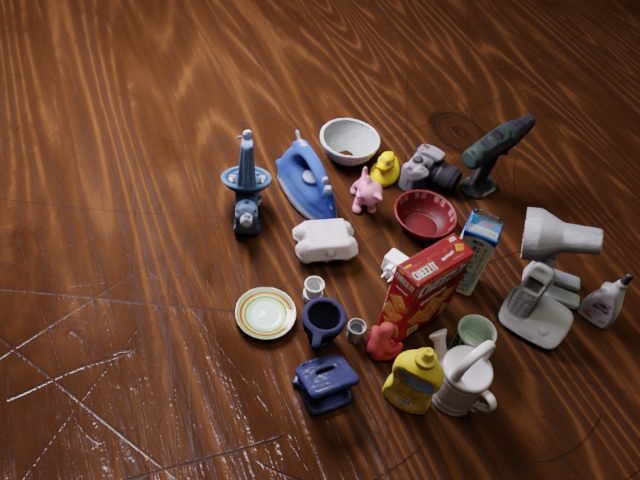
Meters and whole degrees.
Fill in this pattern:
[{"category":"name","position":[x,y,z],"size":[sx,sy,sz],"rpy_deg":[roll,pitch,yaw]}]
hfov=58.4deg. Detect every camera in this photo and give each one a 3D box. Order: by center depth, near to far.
[{"category":"camera","position":[0.303,-0.184,1.533],"size":[0.136,0.101,0.143],"rpy_deg":[32,53,17]}]

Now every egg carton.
[{"category":"egg carton","position":[0.012,0.005,1.350],"size":[0.150,0.069,0.107],"rpy_deg":[-5,51,-13]}]

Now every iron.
[{"category":"iron","position":[-0.015,-0.151,1.429],"size":[0.119,0.141,0.257],"rpy_deg":[-18,55,-22]}]

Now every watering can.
[{"category":"watering can","position":[0.274,0.250,1.103],"size":[0.172,0.194,0.101],"rpy_deg":[31,52,17]}]

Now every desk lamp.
[{"category":"desk lamp","position":[0.536,0.034,1.313],"size":[0.203,0.213,0.118],"rpy_deg":[18,50,7]}]

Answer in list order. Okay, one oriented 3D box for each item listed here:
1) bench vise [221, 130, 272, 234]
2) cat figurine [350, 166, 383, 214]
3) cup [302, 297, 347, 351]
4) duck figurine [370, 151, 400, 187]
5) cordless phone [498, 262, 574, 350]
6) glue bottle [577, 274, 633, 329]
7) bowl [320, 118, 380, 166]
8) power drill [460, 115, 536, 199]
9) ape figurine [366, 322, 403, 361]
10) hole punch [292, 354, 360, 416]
[{"category":"bench vise","position":[-0.160,-0.132,1.339],"size":[0.122,0.220,0.207],"rpy_deg":[-14,54,-19]},{"category":"cat figurine","position":[0.120,-0.128,1.447],"size":[0.067,0.118,0.127],"rpy_deg":[0,50,-8]},{"category":"cup","position":[0.002,0.190,1.176],"size":[0.091,0.095,0.118],"rpy_deg":[15,50,4]},{"category":"duck figurine","position":[0.179,-0.202,1.538],"size":[0.077,0.086,0.105],"rpy_deg":[33,53,18]},{"category":"cordless phone","position":[0.482,0.138,1.235],"size":[0.147,0.185,0.094],"rpy_deg":[29,52,15]},{"category":"glue bottle","position":[0.647,0.128,1.277],"size":[0.078,0.173,0.037],"rpy_deg":[34,53,19]},{"category":"bowl","position":[0.079,-0.257,1.577],"size":[0.167,0.075,0.167],"rpy_deg":[5,50,-5]},{"category":"power drill","position":[0.455,-0.216,1.514],"size":[0.230,0.208,0.075],"rpy_deg":[-27,59,-28]},{"category":"ape figurine","position":[0.134,0.204,1.187],"size":[0.076,0.092,0.077],"rpy_deg":[-21,56,-24]},{"category":"hole punch","position":[0.010,0.270,1.112],"size":[0.109,0.091,0.101],"rpy_deg":[-15,54,-20]}]
